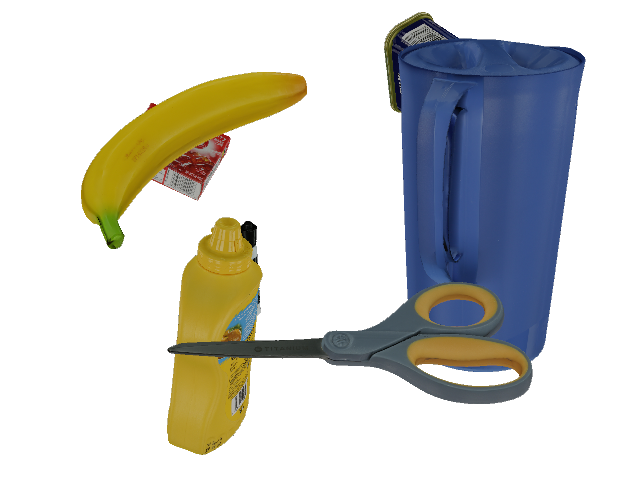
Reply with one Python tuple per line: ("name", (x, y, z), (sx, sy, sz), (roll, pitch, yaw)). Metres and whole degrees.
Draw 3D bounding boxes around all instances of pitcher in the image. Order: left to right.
("pitcher", (0.118, -0.024, 0.802), (0.149, 0.243, 0.145), (-7, 22, -16))

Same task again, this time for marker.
("marker", (-0.079, 0.032, 1.192), (0.020, 0.121, 0.020), (0, 33, 0))

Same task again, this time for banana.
("banana", (-0.091, -0.063, 0.696), (0.070, 0.037, 0.197), (33, 55, 17))

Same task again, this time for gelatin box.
("gelatin box", (-0.143, -0.089, 1.047), (0.089, 0.073, 0.030), (25, -42, 1))

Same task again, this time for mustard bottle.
("mustard bottle", (-0.080, 0.068, 0.832), (0.058, 0.192, 0.096), (18, 33, 13))

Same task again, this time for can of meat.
("can of meat", (0.109, -0.144, 0.975), (0.057, 0.102, 0.084), (-32, 50, -18))

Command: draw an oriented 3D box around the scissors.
("scissors", (0.022, 0.050, 0.617), (0.202, 0.016, 0.096), (10, 41, 9))
